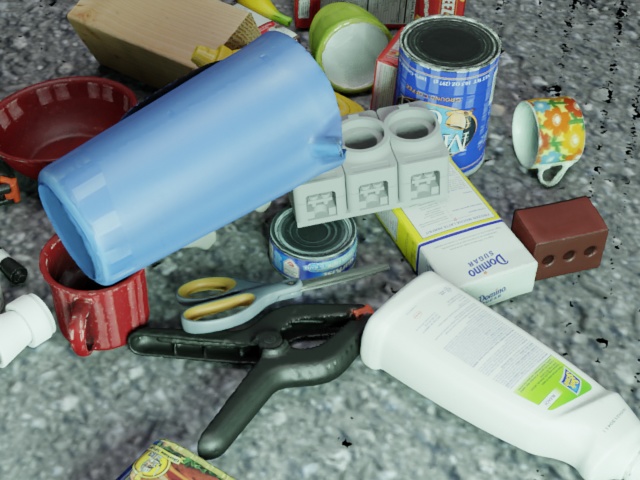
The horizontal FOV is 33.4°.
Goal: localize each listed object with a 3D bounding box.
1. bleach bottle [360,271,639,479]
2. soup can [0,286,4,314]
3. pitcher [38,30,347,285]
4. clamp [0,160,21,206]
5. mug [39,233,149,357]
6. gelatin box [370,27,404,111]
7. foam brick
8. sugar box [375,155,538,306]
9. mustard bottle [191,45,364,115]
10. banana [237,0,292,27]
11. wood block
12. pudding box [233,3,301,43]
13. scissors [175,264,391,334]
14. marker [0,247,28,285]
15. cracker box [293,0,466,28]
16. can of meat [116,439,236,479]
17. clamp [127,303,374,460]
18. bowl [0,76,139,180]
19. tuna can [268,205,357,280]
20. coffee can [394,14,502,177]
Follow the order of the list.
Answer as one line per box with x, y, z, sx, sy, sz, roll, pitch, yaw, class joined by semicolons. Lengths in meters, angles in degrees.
0.159;0.125;0.872;0.251;0.068;0.102;34;52;27;bleach bottle
-0.319;0.027;0.934;0.068;0.102;0.068;1;43;-1;soup can
-0.112;-0.070;0.899;0.242;0.149;0.145;-32;92;-21;pitcher
-0.385;-0.076;1.085;0.171;0.039;0.120;7;60;-1;clamp
-0.194;0.051;0.927;0.093;0.081;0.117;3;43;2;mug
0.085;-0.177;1.174;0.030;0.089;0.073;21;46;16;gelatin box
0.226;-0.001;1.016;0.078;0.053;0.051;-12;45;-12;foam brick
0.123;-0.008;1.026;0.093;0.048;0.176;-16;48;-16;sugar box
-0.045;-0.148;1.100;0.191;0.058;0.096;26;35;-18;mustard bottle
-0.076;-0.330;1.377;0.069;0.037;0.198;12;42;-15;banana
-0.167;-0.223;1.192;0.206;0.090;0.090;25;71;29;wood block
-0.091;-0.231;1.266;0.114;0.039;0.089;32;52;31;pudding box
-0.043;0.040;0.967;0.201;0.016;0.096;-19;28;-31;scissors
-0.317;0.007;1.017;0.020;0.020;0.121;-34;53;-32;marker
0.070;-0.342;1.364;0.213;0.072;0.164;-1;43;-4;cracker box
-0.110;0.204;0.784;0.102;0.057;0.083;26;46;24;can of meat
-0.042;0.105;0.901;0.209;0.036;0.165;-13;37;-18;clamp
-0.264;-0.106;1.106;0.162;0.055;0.162;-3;39;2;bowl
-0.007;0.001;1.020;0.086;0.034;0.086;1;43;-1;tuna can
0.127;-0.146;1.104;0.103;0.140;0.103;1;43;-1;coffee can
